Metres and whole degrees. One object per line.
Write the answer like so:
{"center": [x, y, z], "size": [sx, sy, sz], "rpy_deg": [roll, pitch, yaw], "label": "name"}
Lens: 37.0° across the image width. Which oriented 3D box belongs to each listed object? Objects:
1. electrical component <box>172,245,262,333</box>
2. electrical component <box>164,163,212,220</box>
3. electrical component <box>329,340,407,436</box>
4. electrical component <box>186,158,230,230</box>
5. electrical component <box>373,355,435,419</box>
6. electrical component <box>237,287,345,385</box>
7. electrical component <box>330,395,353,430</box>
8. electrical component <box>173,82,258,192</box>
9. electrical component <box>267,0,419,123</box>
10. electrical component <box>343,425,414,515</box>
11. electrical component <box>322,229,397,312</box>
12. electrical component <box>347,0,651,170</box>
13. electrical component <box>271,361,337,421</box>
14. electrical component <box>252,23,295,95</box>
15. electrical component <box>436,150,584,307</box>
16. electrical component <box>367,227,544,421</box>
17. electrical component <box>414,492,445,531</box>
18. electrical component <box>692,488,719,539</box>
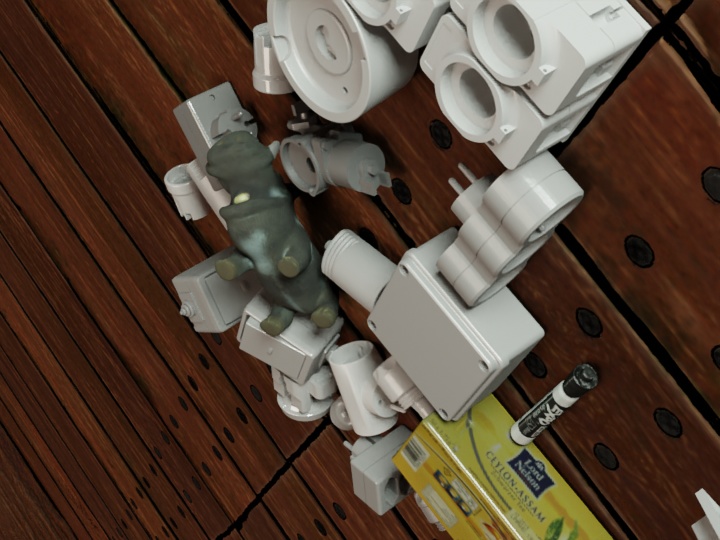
{"center": [-0.134, 0.020, 1.061], "size": [0.061, 0.096, 0.061], "rpy_deg": [-3, 114, 54], "label": "electrical component"}
{"center": [-0.172, -0.079, 1.089], "size": [0.040, 0.040, 0.046], "rpy_deg": [30, 146, 41], "label": "electrical component"}
{"center": [0.014, 0.110, 0.970], "size": [0.079, 0.043, 0.077], "rpy_deg": [12, 126, 53], "label": "electrical component"}
{"center": [-0.129, -0.082, 1.013], "size": [0.081, 0.043, 0.043], "rpy_deg": [55, 151, 7], "label": "electrical component"}
{"center": [0.044, 0.099, 0.914], "size": [0.062, 0.043, 0.043], "rpy_deg": [52, 150, 9], "label": "electrical component"}
{"center": [-0.063, 0.062, 1.009], "size": [0.096, 0.061, 0.061], "rpy_deg": [34, 146, 8], "label": "electrical component"}
{"center": [-0.013, 0.140, 1.050], "size": [0.035, 0.035, 0.061], "rpy_deg": [56, 153, 5], "label": "electrical component"}
{"center": [-0.115, -0.121, 0.950], "size": [0.076, 0.047, 0.083], "rpy_deg": [-12, 106, 60], "label": "electrical component"}
{"center": [-0.007, -0.161, 0.730], "size": [0.108, 0.060, 0.108], "rpy_deg": [38, 145, 33], "label": "electrical component"}
{"center": [0.017, 0.176, 1.004], "size": [0.077, 0.066, 0.047], "rpy_deg": [34, 142, 39], "label": "electrical component"}
{"center": [0.000, 0.000, 0.889], "size": [0.081, 0.043, 0.043], "rpy_deg": [39, 145, 33], "label": "electrical component"}
{"center": [0.063, -0.162, 0.623], "size": [0.186, 0.060, 0.105], "rpy_deg": [51, 150, 13], "label": "electrical component"}
{"center": [-0.055, 0.111, 1.064], "size": [0.078, 0.058, 0.057], "rpy_deg": [34, 140, 38], "label": "electrical component"}
{"center": [-0.065, -0.166, 0.841], "size": [0.040, 0.040, 0.046], "rpy_deg": [31, 134, 40], "label": "electrical component"}
{"center": [0.086, -0.038, 0.710], "size": [0.073, 0.052, 0.138], "rpy_deg": [51, 150, 13], "label": "electrical component"}
{"center": [0.069, 0.042, 0.809], "size": [0.108, 0.056, 0.108], "rpy_deg": [51, 150, 15], "label": "electrical component"}
{"center": [0.077, 0.222, 0.985], "size": [0.061, 0.035, 0.035], "rpy_deg": [59, 151, -4], "label": "electrical component"}
{"center": [0.240, 0.173, 0.597], "size": [0.078, 0.063, 0.121], "rpy_deg": [46, -166, -16], "label": "electrical component"}
